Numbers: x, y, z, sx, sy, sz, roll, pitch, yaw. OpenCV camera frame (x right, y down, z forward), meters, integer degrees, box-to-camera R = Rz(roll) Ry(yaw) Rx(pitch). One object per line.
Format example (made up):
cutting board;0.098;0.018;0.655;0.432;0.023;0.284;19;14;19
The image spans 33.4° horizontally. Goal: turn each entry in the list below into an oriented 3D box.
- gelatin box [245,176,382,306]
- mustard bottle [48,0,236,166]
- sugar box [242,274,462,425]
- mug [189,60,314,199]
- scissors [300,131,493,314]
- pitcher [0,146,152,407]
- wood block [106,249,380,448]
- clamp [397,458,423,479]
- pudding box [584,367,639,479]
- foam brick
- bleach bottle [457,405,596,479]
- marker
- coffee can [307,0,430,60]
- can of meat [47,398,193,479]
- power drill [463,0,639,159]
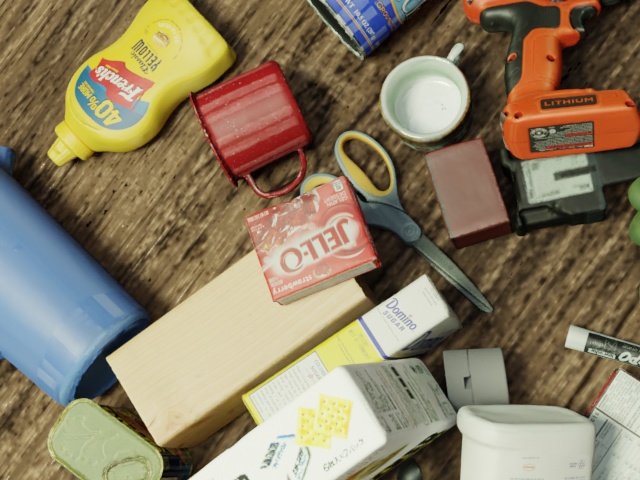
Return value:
gelatin box;-0.005;0.001;0.833;0.089;0.030;0.073;-22;74;8
mustard bottle;-0.175;-0.138;0.982;0.191;0.058;0.096;-43;74;3
sugar box;0.030;0.099;0.867;0.176;0.093;0.048;-32;74;6
mug;-0.052;-0.094;0.931;0.081;0.093;0.117;-26;86;2
scissors;0.056;-0.003;0.917;0.096;0.016;0.202;-28;74;-4
pitcher;-0.274;0.039;0.933;0.243;0.144;0.149;40;111;14
wood block;-0.059;0.079;0.894;0.206;0.090;0.091;-36;73;5
clamp;0.100;0.262;0.837;0.120;0.039;0.171;13;95;-11
pudding box;0.255;0.166;0.829;0.114;0.039;0.090;34;90;20
foam brick;0.124;-0.038;0.893;0.051;0.053;0.078;-18;76;10
bleach bottle;0.145;0.253;0.799;0.102;0.068;0.251;3;95;-15
marker;0.258;0.093;0.852;0.121;0.020;0.020;16;83;16
coffee can;0.057;-0.241;0.924;0.140;0.102;0.103;-41;73;3
can of meat;-0.165;0.181;0.901;0.102;0.084;0.057;32;87;17
power drill;0.212;-0.160;0.871;0.184;0.057;0.187;-7;57;14
